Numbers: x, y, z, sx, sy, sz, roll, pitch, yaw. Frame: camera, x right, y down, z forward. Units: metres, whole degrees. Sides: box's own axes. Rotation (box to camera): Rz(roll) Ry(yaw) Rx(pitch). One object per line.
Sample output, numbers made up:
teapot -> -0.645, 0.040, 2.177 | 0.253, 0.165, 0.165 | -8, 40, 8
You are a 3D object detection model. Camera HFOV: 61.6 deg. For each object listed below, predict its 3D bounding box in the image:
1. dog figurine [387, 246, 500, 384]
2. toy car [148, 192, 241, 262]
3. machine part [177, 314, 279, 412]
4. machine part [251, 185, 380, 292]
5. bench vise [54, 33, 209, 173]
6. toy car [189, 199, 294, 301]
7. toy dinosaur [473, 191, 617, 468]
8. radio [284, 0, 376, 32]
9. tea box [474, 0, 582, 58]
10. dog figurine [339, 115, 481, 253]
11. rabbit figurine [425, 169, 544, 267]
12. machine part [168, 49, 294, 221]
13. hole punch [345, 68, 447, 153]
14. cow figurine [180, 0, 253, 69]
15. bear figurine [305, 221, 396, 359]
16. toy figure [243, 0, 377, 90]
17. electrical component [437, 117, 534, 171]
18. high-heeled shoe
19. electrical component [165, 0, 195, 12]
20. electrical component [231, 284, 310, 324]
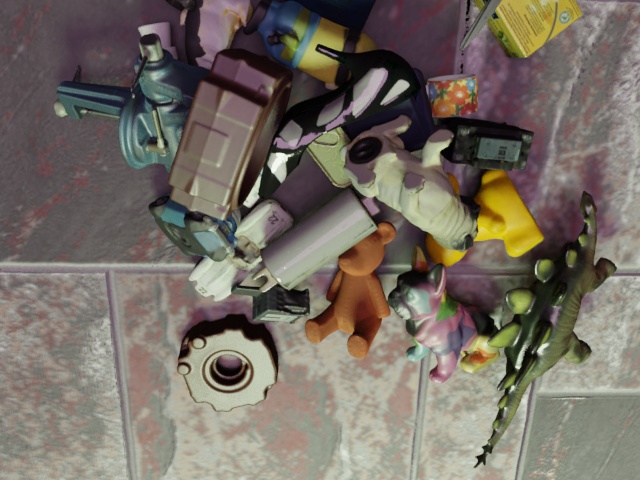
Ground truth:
dog figurine -> 0.202, 0.111, 0.864 | 0.192, 0.109, 0.219 | -17, 118, -13
toy car -> -0.176, -0.037, 0.813 | 0.103, 0.162, 0.109 | -52, 129, -26
machine part -> -0.157, 0.216, 0.935 | 0.179, 0.056, 0.179 | -1, 110, -4
machine part -> -0.002, -0.002, 0.805 | 0.243, 0.079, 0.079 | -36, 107, 10
bench vise -> -0.259, -0.181, 0.732 | 0.241, 0.223, 0.129 | 11, 65, 8
toy car -> -0.128, 0.018, 0.865 | 0.201, 0.056, 0.073 | -44, 106, 11
toy dinosaur -> 0.353, 0.150, 0.865 | 0.198, 0.105, 0.470 | 3, 105, -42
radio -> -0.020, -0.377, 0.689 | 0.229, 0.073, 0.131 | 22, 147, -11
tea box -> 0.273, -0.352, 0.749 | 0.098, 0.068, 0.169 | -35, 108, 9
dog figurine -> 0.127, -0.063, 0.755 | 0.121, 0.173, 0.190 | -48, 139, -10
rabbit figurine -> 0.236, -0.025, 0.842 | 0.173, 0.122, 0.162 | -34, 106, 26
machine part -> -0.110, -0.139, 0.704 | 0.087, 0.201, 0.200 | 23, 110, -4
hole punch -> 0.098, -0.174, 0.771 | 0.142, 0.092, 0.115 | -10, 110, 28
cow figurine -> -0.158, -0.264, 0.757 | 0.098, 0.068, 0.167 | 17, 106, -6
bear figurine -> 0.054, 0.067, 0.856 | 0.120, 0.132, 0.195 | 16, 120, 27
toy figure -> -0.008, -0.263, 0.724 | 0.180, 0.089, 0.082 | 27, 72, -15
electrical component -> 0.240, -0.142, 0.787 | 0.115, 0.134, 0.058 | 2, 110, -6
high-heeled shoe -> 0.020, -0.140, 0.713 | 0.145, 0.086, 0.248 | 24, 115, -7
electrical component -> -0.187, -0.346, 0.723 | 0.063, 0.094, 0.021 | -53, 146, 15
electrical component -> -0.082, 0.101, 0.863 | 0.119, 0.048, 0.075 | 10, 154, -28
